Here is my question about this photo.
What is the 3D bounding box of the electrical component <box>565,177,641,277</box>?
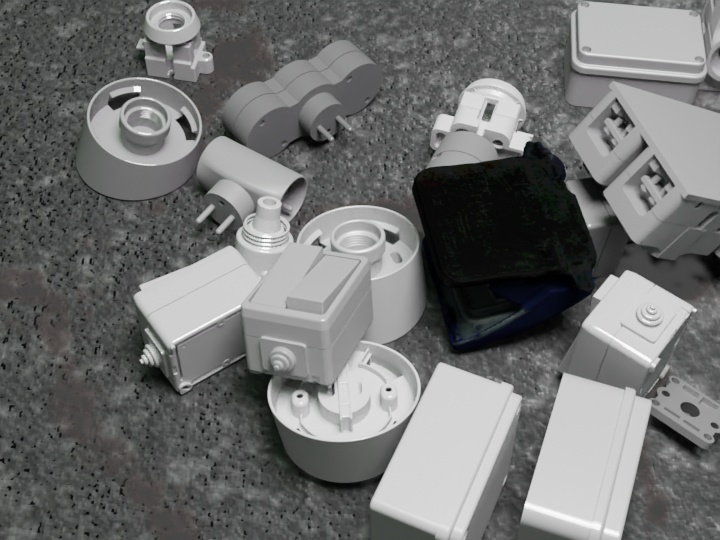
[{"bbox_3d":[0.191,-0.034,0.810,0.077,0.065,0.047,-9,54,-11],"label":"electrical component"}]

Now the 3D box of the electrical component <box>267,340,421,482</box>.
[{"bbox_3d":[-0.010,0.089,0.708,0.099,0.064,0.099,-1,48,1],"label":"electrical component"}]

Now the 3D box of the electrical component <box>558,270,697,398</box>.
[{"bbox_3d":[0.179,0.048,0.727,0.061,0.096,0.062,33,58,21],"label":"electrical component"}]

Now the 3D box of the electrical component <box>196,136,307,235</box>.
[{"bbox_3d":[-0.094,-0.058,0.833,0.077,0.043,0.079,28,57,18],"label":"electrical component"}]

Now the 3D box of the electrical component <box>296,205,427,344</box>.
[{"bbox_3d":[0.000,0.000,0.794,0.099,0.064,0.099,-2,39,2],"label":"electrical component"}]

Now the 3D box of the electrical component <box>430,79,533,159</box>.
[{"bbox_3d":[0.103,-0.118,0.877,0.078,0.058,0.057,16,57,9],"label":"electrical component"}]

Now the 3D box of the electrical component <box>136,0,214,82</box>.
[{"bbox_3d":[-0.161,-0.198,0.930,0.066,0.055,0.048,9,53,5],"label":"electrical component"}]

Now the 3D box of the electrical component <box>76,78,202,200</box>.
[{"bbox_3d":[-0.177,-0.105,0.868,0.099,0.064,0.099,8,56,-13],"label":"electrical component"}]

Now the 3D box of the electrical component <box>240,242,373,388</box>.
[{"bbox_3d":[-0.036,0.029,0.706,0.062,0.061,0.096,9,35,19],"label":"electrical component"}]

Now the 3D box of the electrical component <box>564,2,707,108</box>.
[{"bbox_3d":[0.237,-0.184,0.932,0.113,0.057,0.078,6,53,2],"label":"electrical component"}]

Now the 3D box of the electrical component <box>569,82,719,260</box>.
[{"bbox_3d":[0.249,-0.063,0.789,0.186,0.060,0.105,6,48,-38],"label":"electrical component"}]

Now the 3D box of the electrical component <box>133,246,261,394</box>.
[{"bbox_3d":[-0.115,0.035,0.749,0.096,0.061,0.061,-29,59,-22],"label":"electrical component"}]

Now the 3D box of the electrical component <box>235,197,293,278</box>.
[{"bbox_3d":[-0.070,-0.023,0.792,0.048,0.062,0.048,8,33,-5],"label":"electrical component"}]

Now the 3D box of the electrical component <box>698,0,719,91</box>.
[{"bbox_3d":[0.352,-0.228,0.888,0.105,0.186,0.060,6,53,2],"label":"electrical component"}]

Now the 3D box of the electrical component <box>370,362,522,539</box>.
[{"bbox_3d":[0.051,0.132,0.652,0.056,0.108,0.108,19,54,16],"label":"electrical component"}]

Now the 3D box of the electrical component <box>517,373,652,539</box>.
[{"bbox_3d":[0.139,0.132,0.674,0.057,0.078,0.113,15,53,13],"label":"electrical component"}]

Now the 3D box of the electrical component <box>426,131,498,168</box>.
[{"bbox_3d":[0.079,-0.076,0.846,0.055,0.055,0.047,17,50,11],"label":"electrical component"}]

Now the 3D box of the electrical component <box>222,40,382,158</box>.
[{"bbox_3d":[-0.037,-0.131,0.885,0.138,0.052,0.073,-31,59,-23],"label":"electrical component"}]
